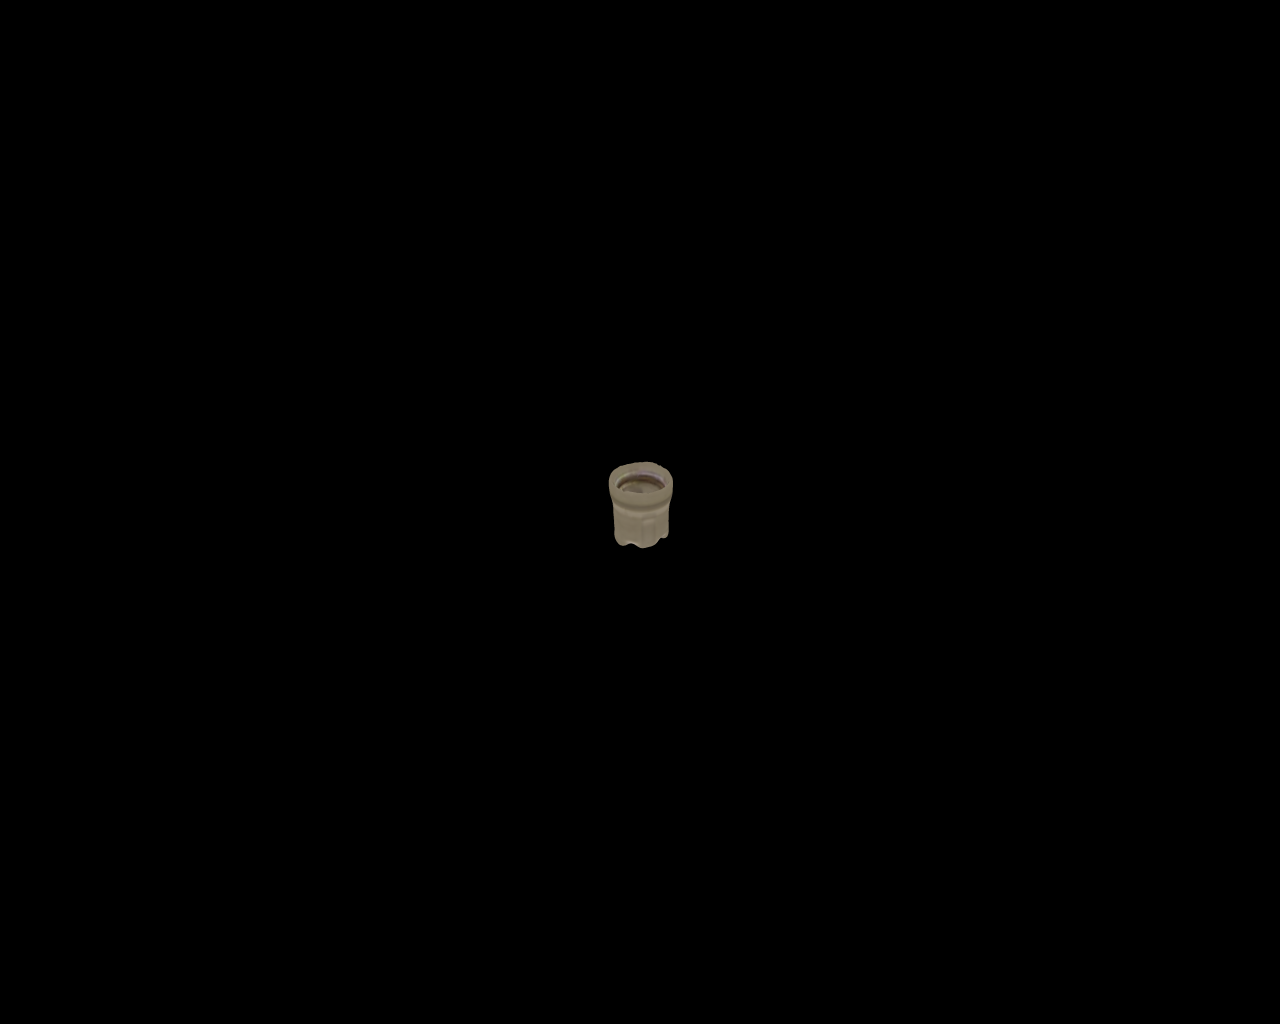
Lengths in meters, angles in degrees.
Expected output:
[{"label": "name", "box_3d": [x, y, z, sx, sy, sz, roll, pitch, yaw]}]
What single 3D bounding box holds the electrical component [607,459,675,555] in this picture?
[{"label": "electrical component", "box_3d": [0.001, -0.003, 0.650, 0.040, 0.046, 0.040, 0, 34, 0]}]
